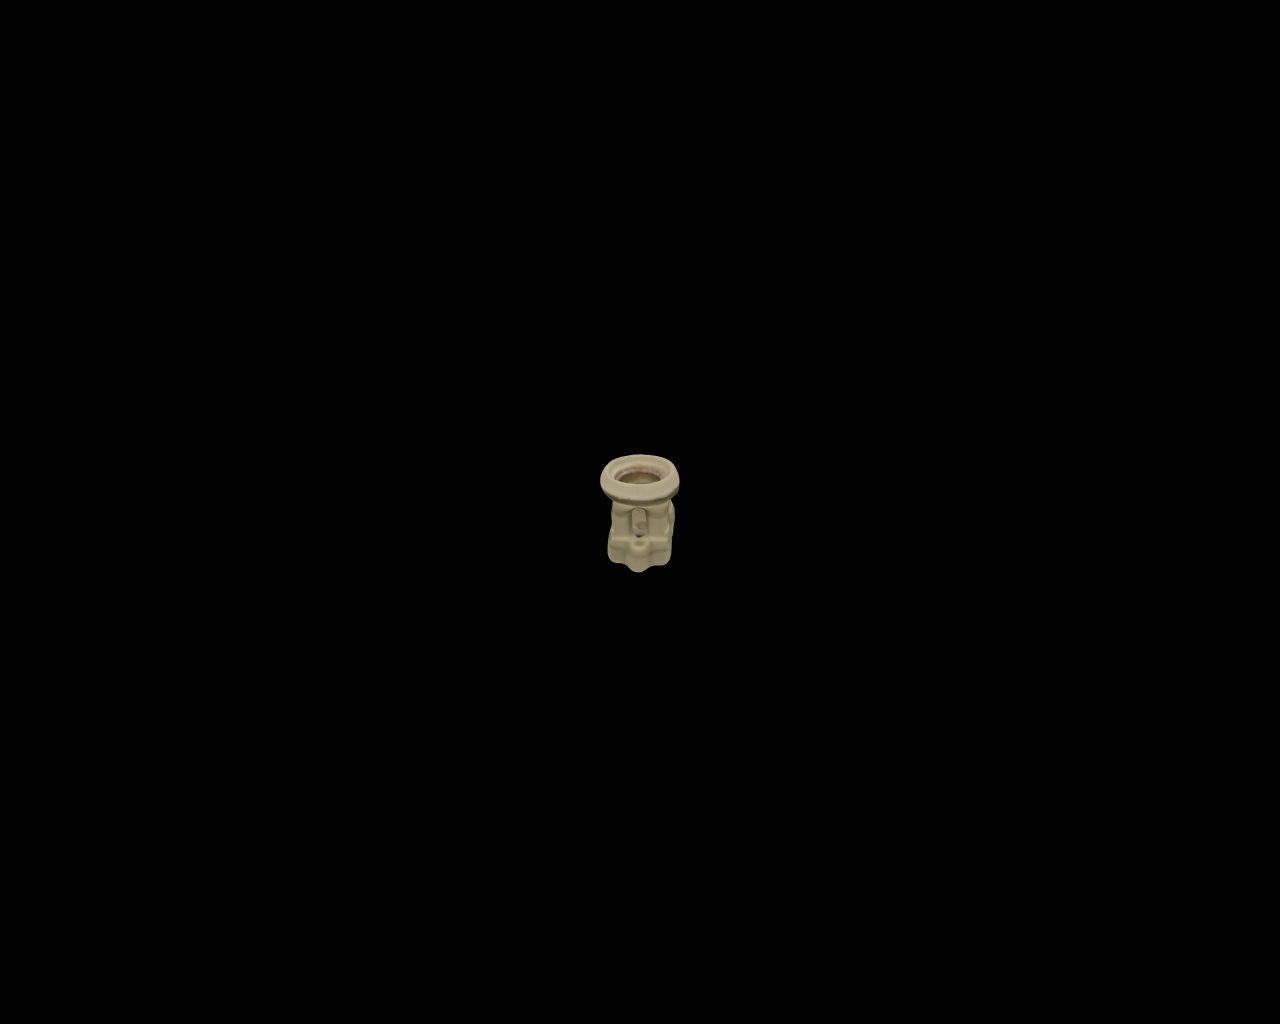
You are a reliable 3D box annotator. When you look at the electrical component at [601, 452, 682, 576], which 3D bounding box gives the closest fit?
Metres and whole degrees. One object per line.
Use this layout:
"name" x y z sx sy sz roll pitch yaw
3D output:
"electrical component" 0.001 -0.003 0.650 0.048 0.055 0.066 2 31 3
